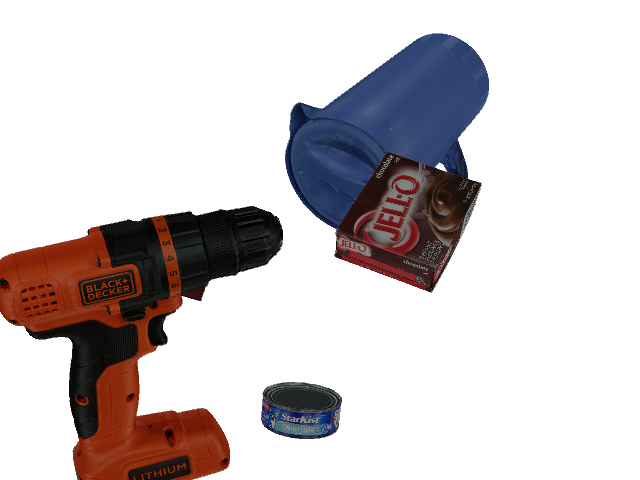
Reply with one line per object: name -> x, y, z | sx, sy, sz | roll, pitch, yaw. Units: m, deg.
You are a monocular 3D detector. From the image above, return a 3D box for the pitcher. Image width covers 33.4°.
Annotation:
pitcher -> 0.087, -0.113, 1.117 | 0.145, 0.149, 0.242 | 14, 40, 30

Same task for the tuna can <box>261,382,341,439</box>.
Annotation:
tuna can -> -0.021, 0.183, 1.148 | 0.086, 0.034, 0.086 | 5, 12, -1

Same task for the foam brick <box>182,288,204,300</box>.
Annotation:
foam brick -> -0.152, 0.020, 1.108 | 0.078, 0.051, 0.053 | 17, 28, -4

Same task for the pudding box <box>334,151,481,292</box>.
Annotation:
pudding box -> 0.074, -0.018, 0.902 | 0.090, 0.039, 0.113 | 21, 47, 15

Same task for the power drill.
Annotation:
power drill -> -0.107, 0.072, 0.706 | 0.184, 0.188, 0.057 | -12, 27, -13
